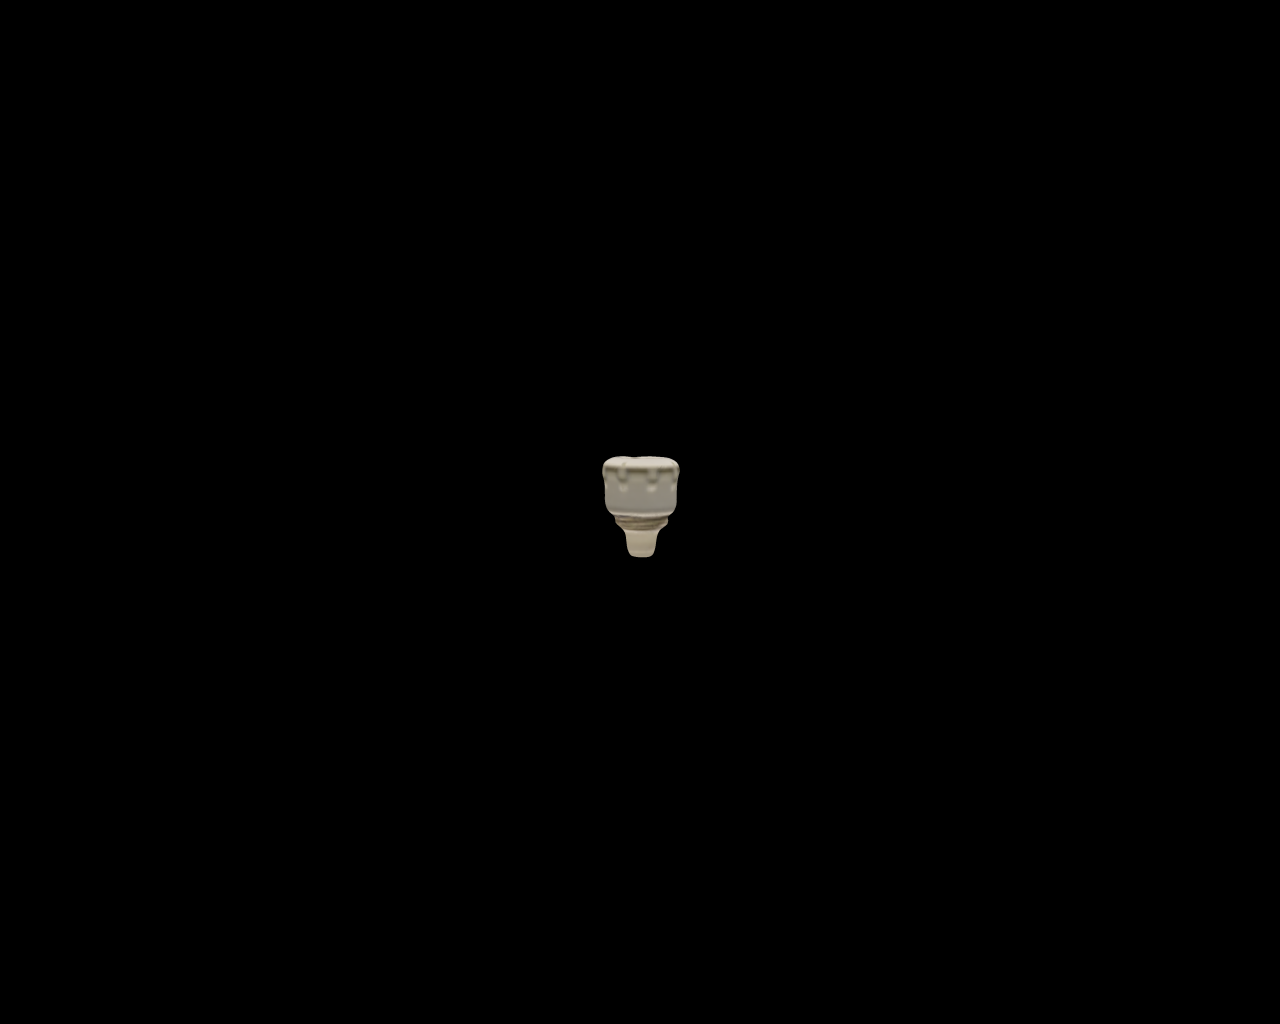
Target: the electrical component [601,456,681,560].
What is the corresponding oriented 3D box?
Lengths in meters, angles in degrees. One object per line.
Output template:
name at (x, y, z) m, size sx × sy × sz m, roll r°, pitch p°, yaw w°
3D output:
electrical component at (0.001, -0.003, 0.650) m, size 0.048 × 0.062 × 0.048 m, roll 0°, pitch 6°, yaw 0°
